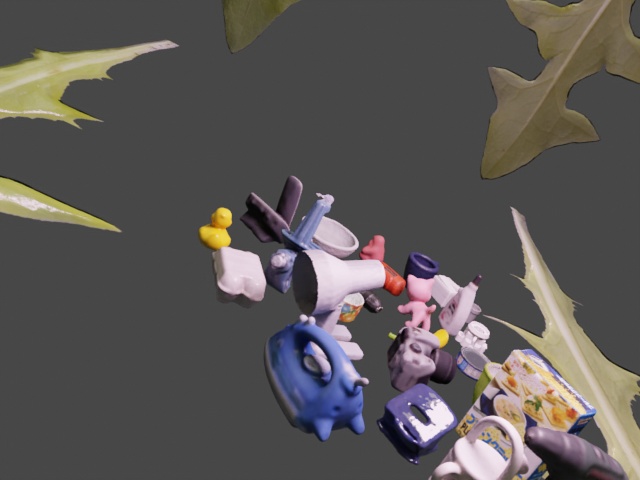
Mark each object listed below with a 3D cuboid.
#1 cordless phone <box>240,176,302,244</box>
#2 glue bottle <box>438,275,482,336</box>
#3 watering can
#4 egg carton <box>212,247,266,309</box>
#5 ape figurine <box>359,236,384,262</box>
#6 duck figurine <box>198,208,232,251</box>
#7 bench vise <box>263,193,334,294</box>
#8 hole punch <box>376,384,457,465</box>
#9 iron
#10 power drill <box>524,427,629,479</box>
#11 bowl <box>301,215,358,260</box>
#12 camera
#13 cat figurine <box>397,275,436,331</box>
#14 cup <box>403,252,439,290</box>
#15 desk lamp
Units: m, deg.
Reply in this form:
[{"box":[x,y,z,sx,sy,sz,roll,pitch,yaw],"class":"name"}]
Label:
[{"box":[-0.114,-0.097,1.465,0.147,0.185,0.094,40,26,28],"class":"cordless phone"},{"box":[0.364,0.158,1.461,0.037,0.173,0.078,18,25,-20],"class":"glue bottle"},{"box":[0.252,0.358,0.898,0.173,0.194,0.100,-3,37,-50],"class":"watering can"},{"box":[-0.171,0.075,1.191,0.107,0.069,0.150,15,26,-26],"class":"egg carton"},{"box":[0.153,0.028,1.611,0.078,0.092,0.076,10,28,-34],"class":"ape figurine"},{"box":[-0.234,-0.031,1.325,0.078,0.086,0.104,21,24,-13],"class":"duck figurine"},{"box":[-0.033,0.009,1.287,0.121,0.219,0.207,25,23,-5],"class":"bench vise"},{"box":[0.173,0.323,1.016,0.101,0.091,0.108,1,34,-46],"class":"hole punch"},{"box":[-0.011,0.212,0.986,0.119,0.141,0.257,6,31,-40],"class":"iron"},{"box":[0.375,0.400,0.925,0.230,0.208,0.075,18,25,-21],"class":"power drill"},{"box":[0.014,0.005,1.530,0.168,0.074,0.167,23,23,-10],"class":"bowl"},{"box":[0.222,0.254,1.201,0.137,0.101,0.143,24,23,-7],"class":"camera"},{"box":[0.250,0.150,1.428,0.067,0.117,0.127,16,25,-25],"class":"cat figurine"},{"box":[0.279,0.095,1.601,0.118,0.095,0.091,2,34,-45],"class":"cup"},{"box":[0.025,0.122,1.121,0.204,0.213,0.117,10,28,-34],"class":"desk lamp"}]
